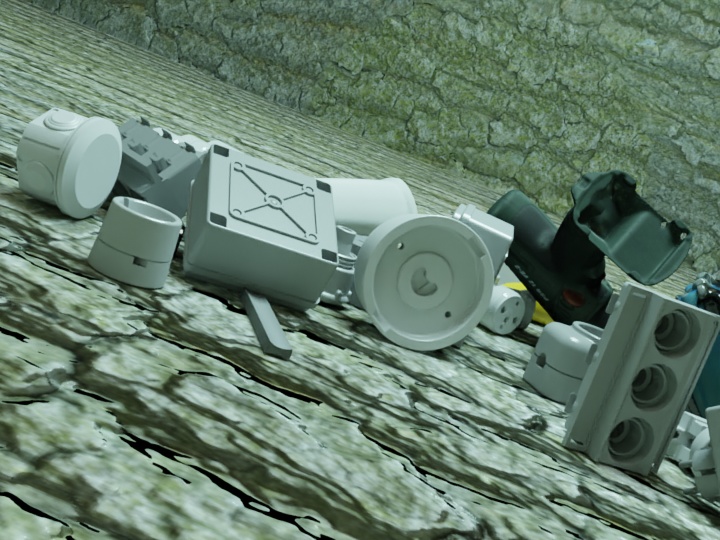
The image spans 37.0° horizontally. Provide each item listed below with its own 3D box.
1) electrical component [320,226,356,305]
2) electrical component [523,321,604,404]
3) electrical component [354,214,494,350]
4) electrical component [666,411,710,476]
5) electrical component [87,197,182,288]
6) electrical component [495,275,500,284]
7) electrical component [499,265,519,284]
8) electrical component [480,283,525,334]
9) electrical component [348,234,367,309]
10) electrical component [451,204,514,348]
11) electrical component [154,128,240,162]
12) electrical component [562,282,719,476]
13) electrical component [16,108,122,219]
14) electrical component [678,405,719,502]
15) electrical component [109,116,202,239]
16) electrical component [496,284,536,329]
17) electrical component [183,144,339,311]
[{"bbox_3d":[-0.022,-0.005,0.890,0.048,0.062,0.048,22,10,-4],"label":"electrical component"},{"bbox_3d":[0.193,0.081,0.897,0.095,0.059,0.053,17,11,-22],"label":"electrical component"},{"bbox_3d":[0.047,0.005,0.868,0.108,0.108,0.060,19,5,-17],"label":"electrical component"},{"bbox_3d":[0.266,0.136,0.809,0.066,0.048,0.055,22,3,-3],"label":"electrical component"},{"bbox_3d":[-0.154,-0.020,0.741,0.055,0.047,0.055,21,10,-4],"label":"electrical component"},{"bbox_3d":[0.134,0.000,1.175,0.043,0.062,0.043,21,11,-4],"label":"electrical component"},{"bbox_3d":[0.159,-0.007,1.279,0.109,0.056,0.108,21,10,-2],"label":"electrical component"},{"bbox_3d":[0.127,0.033,1.049,0.045,0.045,0.055,12,14,-42],"label":"electrical component"},{"bbox_3d":[0.000,0.000,0.942,0.089,0.050,0.056,23,12,6],"label":"electrical component"},{"bbox_3d":[0.091,0.002,0.954,0.056,0.108,0.109,25,11,4],"label":"electrical component"},{"bbox_3d":[-0.191,-0.122,1.166,0.074,0.052,0.138,29,13,33],"label":"electrical component"},{"bbox_3d":[0.195,0.074,0.766,0.079,0.121,0.063,18,8,-18],"label":"electrical component"},{"bbox_3d":[-0.226,-0.084,0.838,0.051,0.080,0.080,19,9,15],"label":"electrical component"},{"bbox_3d":[0.251,0.136,0.727,0.047,0.083,0.076,12,-24,-43],"label":"electrical component"},{"bbox_3d":[-0.184,-0.085,0.928,0.121,0.063,0.078,31,-28,45],"label":"electrical component"},{"bbox_3d":[0.153,0.036,1.102,0.046,0.040,0.040,16,11,-4],"label":"electrical component"},{"bbox_3d":[-0.077,-0.033,0.836,0.109,0.056,0.108,18,36,-20],"label":"electrical component"}]
